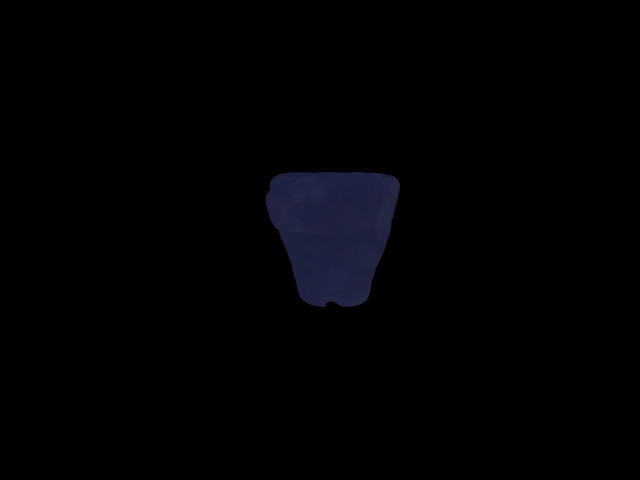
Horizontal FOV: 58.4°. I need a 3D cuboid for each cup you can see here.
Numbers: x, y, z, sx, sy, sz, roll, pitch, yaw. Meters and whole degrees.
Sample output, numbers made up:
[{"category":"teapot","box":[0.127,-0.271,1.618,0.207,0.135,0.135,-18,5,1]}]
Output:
[{"category":"cup","box":[0.004,0.001,0.400,0.091,0.095,0.118,6,11,32]}]
